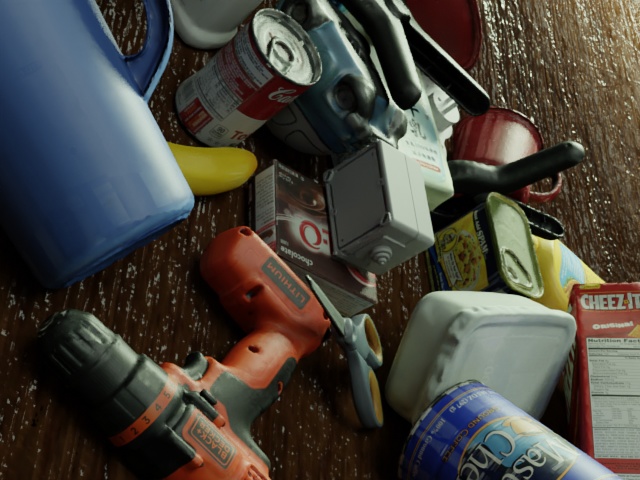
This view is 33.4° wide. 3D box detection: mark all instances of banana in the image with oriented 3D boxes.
[{"bbox_3d":[-0.118,-0.065,0.768,0.197,0.037,0.069,20,50,-39],"label":"banana"}]

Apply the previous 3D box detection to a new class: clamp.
[{"bbox_3d":[0.159,-0.036,0.998,0.039,0.171,0.120,-88,170,-47],"label":"clamp"},{"bbox_3d":[0.066,-0.188,0.938,0.164,0.036,0.210,4,51,-56],"label":"clamp"}]

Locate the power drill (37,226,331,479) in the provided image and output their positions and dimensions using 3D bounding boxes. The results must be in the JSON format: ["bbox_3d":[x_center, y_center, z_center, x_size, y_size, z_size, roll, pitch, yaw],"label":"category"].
[{"bbox_3d":[-0.077,0.073,0.693,0.184,0.057,0.187,49,39,-15],"label":"power drill"}]

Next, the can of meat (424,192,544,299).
[{"bbox_3d":[0.144,0.022,0.958,0.057,0.084,0.102,23,47,-37],"label":"can of meat"}]

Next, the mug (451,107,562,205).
[{"bbox_3d":[0.182,-0.067,1.058,0.117,0.093,0.081,20,47,3],"label":"mug"}]

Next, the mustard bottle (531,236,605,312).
[{"bbox_3d":[0.245,0.050,1.073,0.191,0.058,0.096,40,37,-21],"label":"mustard bottle"}]

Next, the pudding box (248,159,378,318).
[{"bbox_3d":[-0.006,0.001,0.843,0.113,0.039,0.090,26,46,-35],"label":"pudding box"}]

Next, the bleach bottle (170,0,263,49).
[{"bbox_3d":[-0.033,-0.260,0.832,0.067,0.251,0.102,-21,79,-53],"label":"bleach bottle"}]

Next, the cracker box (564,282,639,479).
[{"bbox_3d":[0.246,0.167,0.907,0.164,0.072,0.213,81,13,-45],"label":"cracker box"}]

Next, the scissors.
[{"bbox_3d":[0.021,0.085,0.754,0.201,0.016,0.096,35,47,-73],"label":"scissors"}]

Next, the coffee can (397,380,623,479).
[{"bbox_3d":[0.140,0.179,0.762,0.102,0.103,0.140,6,20,-46],"label":"coffee can"}]

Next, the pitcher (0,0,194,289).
[{"bbox_3d":[-0.169,-0.103,0.648,0.144,0.149,0.243,-32,92,-48],"label":"pitcher"}]

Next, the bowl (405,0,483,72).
[{"bbox_3d":[0.094,-0.232,1.050,0.055,0.162,0.162,-24,79,-12],"label":"bowl"}]

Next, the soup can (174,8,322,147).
[{"bbox_3d":[-0.057,-0.122,0.825,0.068,0.102,0.068,29,44,-32],"label":"soup can"}]

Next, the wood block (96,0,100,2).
[{"bbox_3d":[-0.209,-0.280,0.786,0.206,0.091,0.090,46,36,-12],"label":"wood block"}]
